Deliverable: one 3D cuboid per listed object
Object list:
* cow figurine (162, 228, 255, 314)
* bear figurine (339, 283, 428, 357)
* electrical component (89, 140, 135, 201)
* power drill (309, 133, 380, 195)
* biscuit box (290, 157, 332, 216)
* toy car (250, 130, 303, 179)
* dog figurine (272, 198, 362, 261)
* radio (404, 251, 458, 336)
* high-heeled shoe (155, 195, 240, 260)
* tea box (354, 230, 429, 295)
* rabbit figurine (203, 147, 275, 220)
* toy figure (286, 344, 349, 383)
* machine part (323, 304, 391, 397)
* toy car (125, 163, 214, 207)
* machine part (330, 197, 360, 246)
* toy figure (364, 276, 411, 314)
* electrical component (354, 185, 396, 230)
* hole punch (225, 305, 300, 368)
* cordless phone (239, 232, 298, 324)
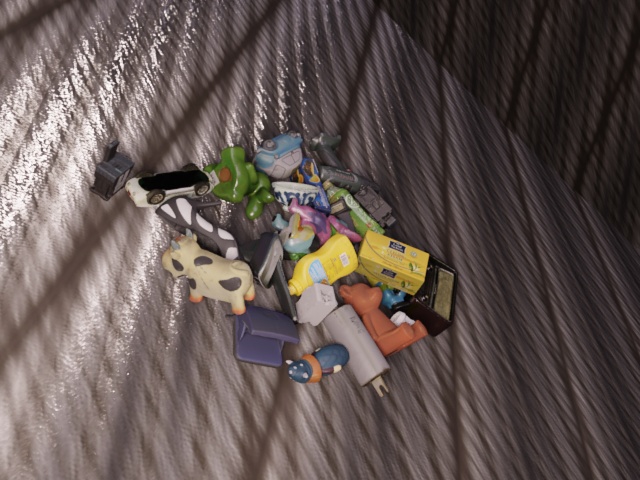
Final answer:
[{"bbox_3d":[-0.223,0.057,1.049,0.195,0.127,0.085,15,30,17],"label":"cow figurine"},{"bbox_3d":[0.141,0.168,1.259,0.120,0.132,0.196,13,47,-56],"label":"bear figurine"},{"bbox_3d":[-0.420,-0.145,1.098,0.048,0.119,0.075,35,35,-7],"label":"electrical component"},{"bbox_3d":[0.061,-0.223,1.638,0.232,0.086,0.207,1,59,-37],"label":"power drill"},{"bbox_3d":[-0.030,-0.138,1.474,0.059,0.062,0.203,8,47,-35],"label":"biscuit box"},{"bbox_3d":[-0.104,-0.217,1.441,0.162,0.109,0.103,-31,81,-34],"label":"toy car"},{"bbox_3d":[-0.003,-0.004,1.327,0.219,0.108,0.192,23,38,-25],"label":"dog figurine"},{"bbox_3d":[0.298,0.139,1.463,0.131,0.073,0.230,35,36,-7],"label":"radio"},{"bbox_3d":[-0.253,0.015,1.132,0.145,0.086,0.249,-14,73,-15],"label":"high-heeled shoe"},{"bbox_3d":[0.175,0.055,1.328,0.170,0.068,0.098,20,48,-1],"label":"tea box"},{"bbox_3d":[-0.172,-0.138,1.312,0.159,0.121,0.170,54,24,22],"label":"rabbit figurine"},{"bbox_3d":[-0.006,0.256,1.094,0.154,0.064,0.057,-13,99,-42],"label":"toy figure"},{"bbox_3d":[0.080,0.229,1.178,0.079,0.079,0.243,-8,58,-45],"label":"machine part"},{"bbox_3d":[-0.330,-0.121,1.197,0.202,0.056,0.073,-17,62,-43],"label":"toy car"},{"bbox_3d":[0.059,-0.042,1.453,0.139,0.084,0.039,65,10,17],"label":"machine part"},{"bbox_3d":[0.166,0.103,1.382,0.089,0.082,0.180,0,55,-36],"label":"toy figure"},{"bbox_3d":[0.162,-0.088,1.549,0.134,0.058,0.115,47,1,9],"label":"electrical component"},{"bbox_3d":[-0.109,0.177,1.065,0.142,0.092,0.116,14,40,-26],"label":"hole punch"},{"bbox_3d":[-0.093,0.088,1.134,0.089,0.146,0.184,-22,72,-6],"label":"cordless phone"}]
